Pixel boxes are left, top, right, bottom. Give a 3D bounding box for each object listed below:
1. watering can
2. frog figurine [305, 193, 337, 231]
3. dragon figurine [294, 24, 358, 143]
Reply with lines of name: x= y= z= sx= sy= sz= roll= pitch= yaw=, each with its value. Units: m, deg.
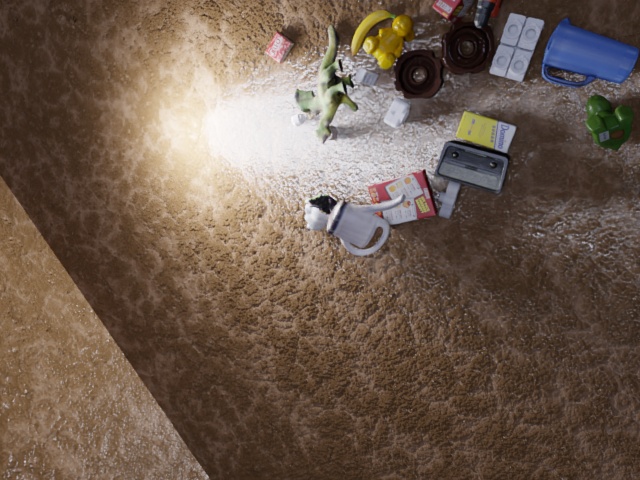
watering can: x=0.153 y=-0.076 z=1.850 sx=0.224 sy=0.106 sz=0.340 roll=24 pitch=133 yaw=-2
frog figurine: x=0.006 y=-0.101 z=2.008 sx=0.137 sy=0.125 sz=0.156 roll=15 pitch=146 yaw=10
dragon figurine: x=0.000 y=-0.554 z=1.884 sx=0.241 sy=0.122 sz=0.413 roll=-17 pitch=79 yaw=29
